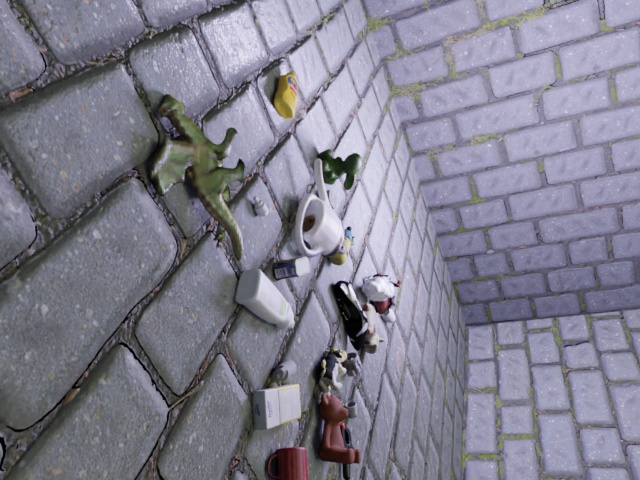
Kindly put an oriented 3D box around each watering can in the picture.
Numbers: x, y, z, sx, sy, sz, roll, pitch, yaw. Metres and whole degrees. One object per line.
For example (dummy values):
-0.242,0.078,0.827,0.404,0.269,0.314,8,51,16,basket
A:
0.005,-0.088,1.755,0.221,0.103,0.355,43,51,-44,watering can

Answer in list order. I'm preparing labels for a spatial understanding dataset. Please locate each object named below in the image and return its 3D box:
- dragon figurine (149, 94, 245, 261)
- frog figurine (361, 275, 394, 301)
-0.292,-0.144,1.195,0.244,0.121,0.412,-5,82,-49,dragon figurine
0.239,0.205,2.116,0.161,0.137,0.122,-73,178,-80,frog figurine
